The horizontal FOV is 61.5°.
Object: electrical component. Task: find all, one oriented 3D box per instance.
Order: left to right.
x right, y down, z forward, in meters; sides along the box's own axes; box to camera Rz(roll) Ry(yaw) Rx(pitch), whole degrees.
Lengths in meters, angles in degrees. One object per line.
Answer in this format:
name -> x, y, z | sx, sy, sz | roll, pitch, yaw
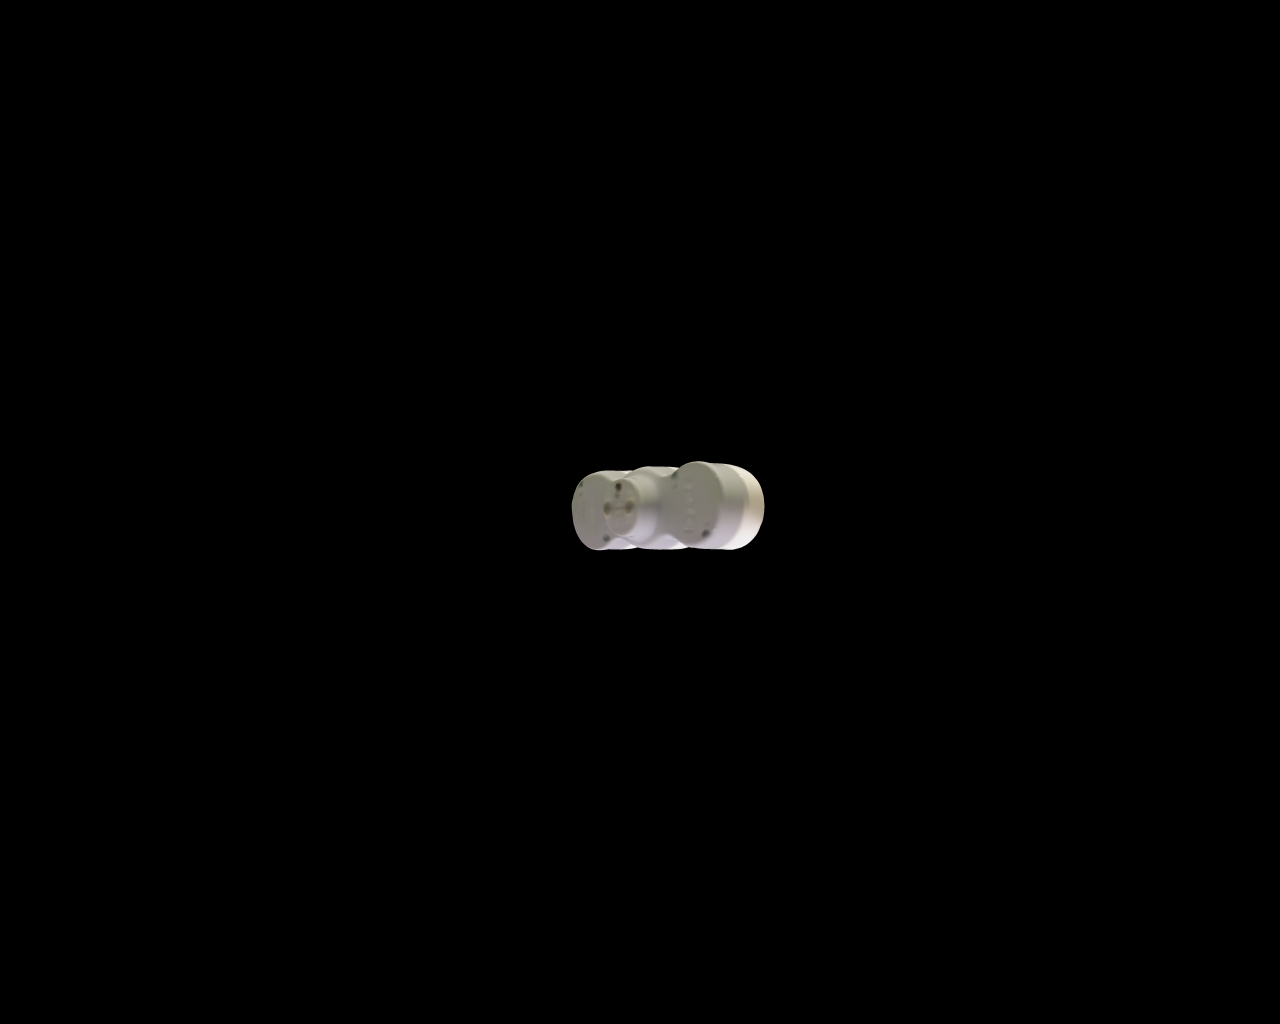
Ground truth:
electrical component -> 0.001, -0.003, 0.650 | 0.074, 0.052, 0.138 | 2, -3, -43
